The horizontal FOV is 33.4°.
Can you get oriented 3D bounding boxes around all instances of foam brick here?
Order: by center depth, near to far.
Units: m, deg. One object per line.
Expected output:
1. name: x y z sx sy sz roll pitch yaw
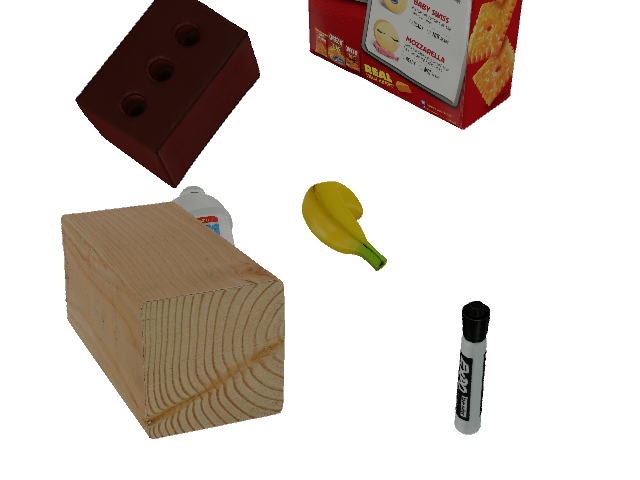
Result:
1. foam brick: -0.076 -0.077 0.540 0.053 0.078 0.051 33 -9 12

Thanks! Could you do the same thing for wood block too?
1. wood block: -0.106 0.044 0.723 0.090 0.090 0.206 -8 19 -25

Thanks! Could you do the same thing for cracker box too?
1. cracker box: 0.069 -0.212 0.788 0.164 0.214 0.072 33 52 31

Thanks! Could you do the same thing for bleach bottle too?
1. bleach bottle: -0.138 0.024 1.109 0.102 0.068 0.251 -6 37 -4

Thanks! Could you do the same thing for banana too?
1. banana: 0.014 -0.020 0.908 0.037 0.069 0.198 -41 13 8

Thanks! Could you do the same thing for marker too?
1. marker: 0.105 0.089 0.741 0.020 0.121 0.020 -2 40 1
